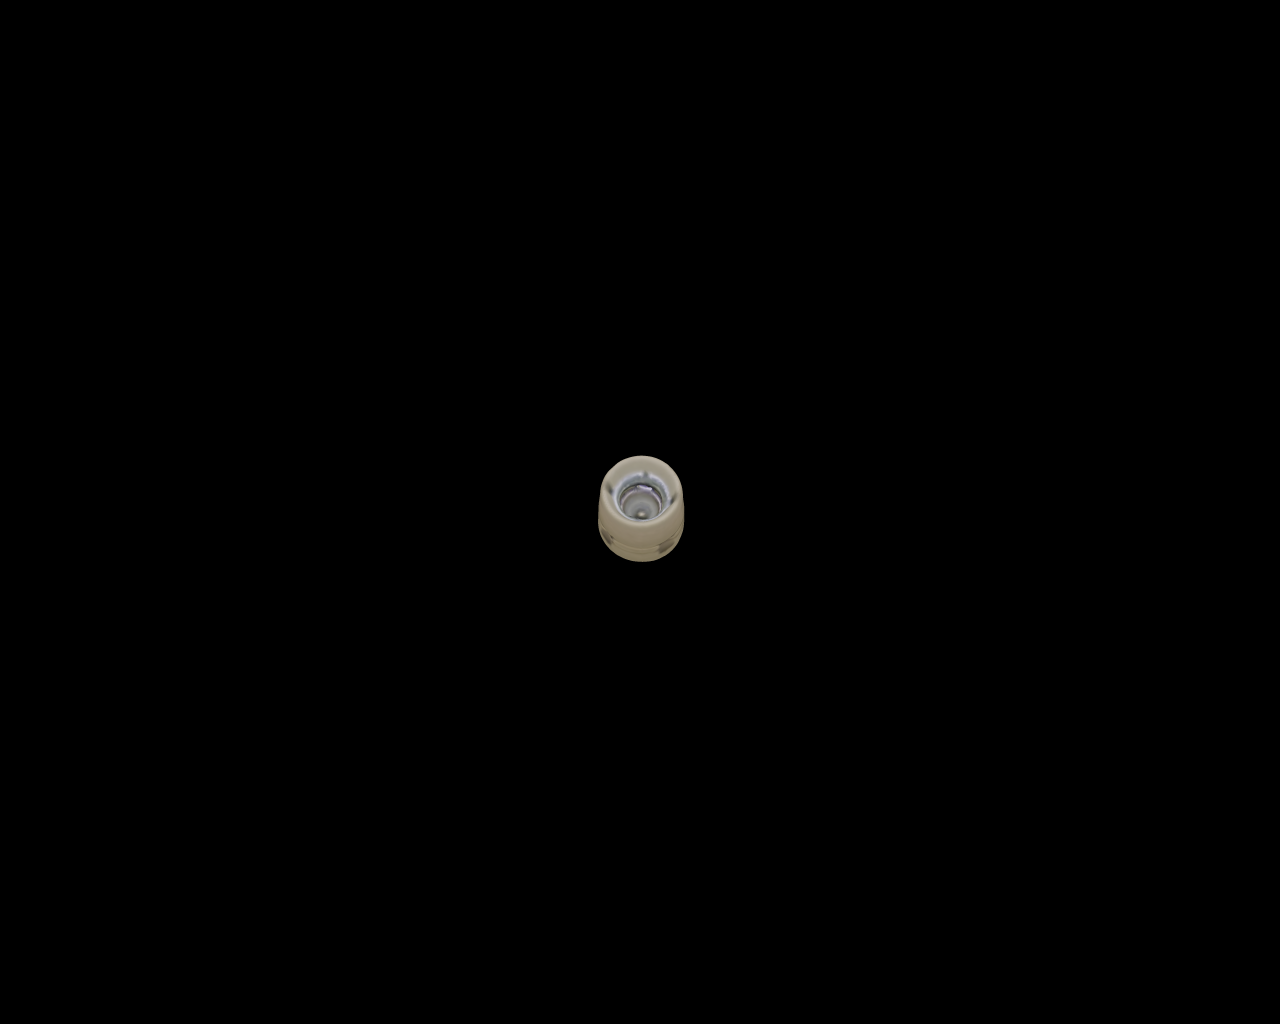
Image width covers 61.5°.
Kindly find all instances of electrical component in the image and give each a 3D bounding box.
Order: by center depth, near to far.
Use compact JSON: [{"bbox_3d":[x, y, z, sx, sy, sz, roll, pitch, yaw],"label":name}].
[{"bbox_3d":[0.001,-0.003,0.650,0.055,0.055,0.047,0,-26,0],"label":"electrical component"}]
